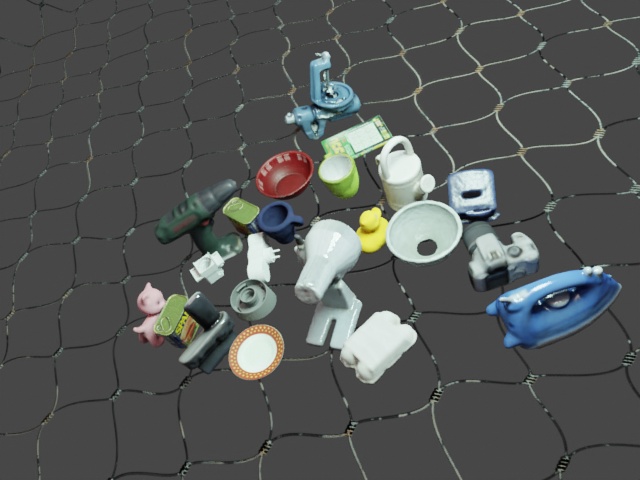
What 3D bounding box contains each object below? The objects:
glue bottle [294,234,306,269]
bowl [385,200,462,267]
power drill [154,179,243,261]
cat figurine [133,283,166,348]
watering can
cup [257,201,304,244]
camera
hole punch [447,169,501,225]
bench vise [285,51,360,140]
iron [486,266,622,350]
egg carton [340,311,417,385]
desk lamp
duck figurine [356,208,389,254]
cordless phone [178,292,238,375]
[{"bbox_3d":[-0.025,0.038,1.274,0.037,0.173,0.077,-45,53,-14],"label":"glue bottle"},{"bbox_3d":[0.234,-0.002,1.271,0.167,0.075,0.167,-10,53,14],"label":"bowl"},{"bbox_3d":[-0.272,-0.035,1.395,0.229,0.209,0.075,-26,51,1],"label":"power drill"},{"bbox_3d":[-0.401,0.172,1.352,0.067,0.118,0.128,5,58,24],"label":"cat figurine"},{"bbox_3d":[0.193,-0.157,1.321,0.172,0.194,0.101,14,62,28],"label":"watering can"},{"bbox_3d":[-0.083,-0.033,1.397,0.117,0.095,0.092,5,58,24],"label":"cup"},{"bbox_3d":[0.364,0.017,1.192,0.143,0.101,0.136,-20,51,5],"label":"camera"},{"bbox_3d":[0.344,-0.097,1.288,0.108,0.091,0.101,-7,54,16],"label":"hole punch"},{"bbox_3d":[0.000,-0.382,1.538,0.207,0.220,0.121,-43,52,-12],"label":"bench vise"},{"bbox_3d":[0.447,0.103,1.073,0.258,0.142,0.118,-23,51,3],"label":"iron"},{"bbox_3d":[0.117,0.216,1.159,0.150,0.070,0.107,-43,53,-12],"label":"egg carton"},{"bbox_3d":[0.019,0.094,1.191,0.117,0.214,0.203,5,58,23],"label":"desk lamp"},{"bbox_3d":[0.115,-0.027,1.326,0.077,0.086,0.105,21,65,31],"label":"duck figurine"},{"bbox_3d":[-0.268,0.196,1.241,0.093,0.185,0.148,25,67,33],"label":"cordless phone"}]
